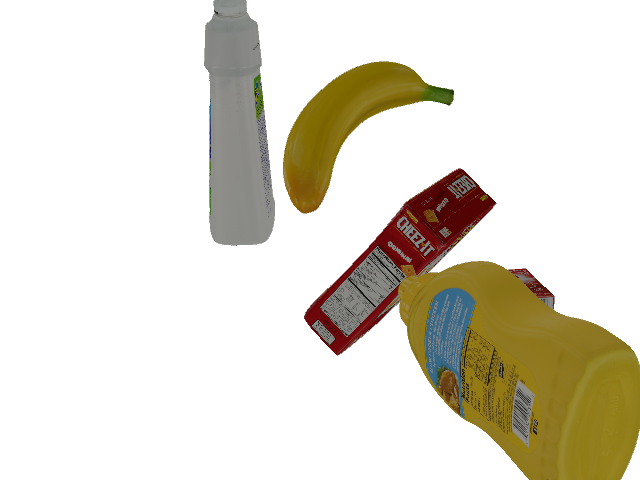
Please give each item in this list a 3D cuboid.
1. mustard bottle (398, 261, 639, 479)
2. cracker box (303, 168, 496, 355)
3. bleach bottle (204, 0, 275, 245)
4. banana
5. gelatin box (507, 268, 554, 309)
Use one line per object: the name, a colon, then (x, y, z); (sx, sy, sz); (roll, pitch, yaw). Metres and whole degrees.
mustard bottle: (0.102, 0.066, 0.626); (0.058, 0.096, 0.192); (-12, 27, -25)
cracker box: (0.092, 0.023, 1.270); (0.214, 0.072, 0.163); (-49, -9, 34)
bleach bottle: (-0.083, -0.125, 1.059); (0.068, 0.251, 0.102); (-1, 29, 0)
banana: (0.022, -0.086, 0.764); (0.070, 0.037, 0.197); (27, 45, 24)
gelatin box: (0.142, 0.048, 0.893); (0.089, 0.030, 0.073); (-3, 16, -7)
